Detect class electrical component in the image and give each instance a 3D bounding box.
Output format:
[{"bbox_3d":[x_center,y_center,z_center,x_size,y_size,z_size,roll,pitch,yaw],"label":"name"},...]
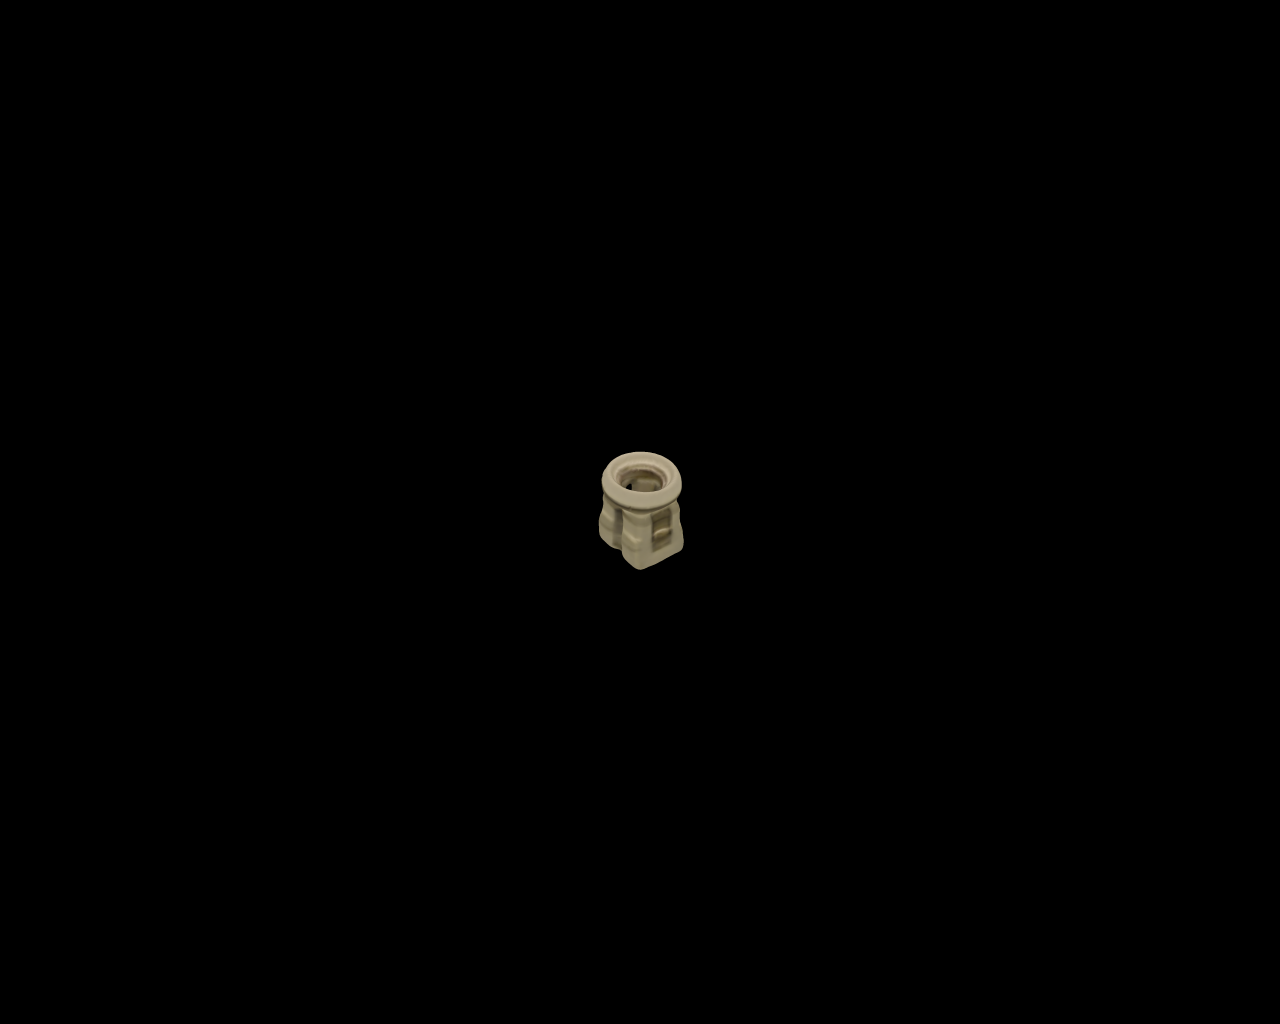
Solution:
[{"bbox_3d":[0.001,-0.003,0.650,0.048,0.055,0.066,-25,45,-28],"label":"electrical component"}]
